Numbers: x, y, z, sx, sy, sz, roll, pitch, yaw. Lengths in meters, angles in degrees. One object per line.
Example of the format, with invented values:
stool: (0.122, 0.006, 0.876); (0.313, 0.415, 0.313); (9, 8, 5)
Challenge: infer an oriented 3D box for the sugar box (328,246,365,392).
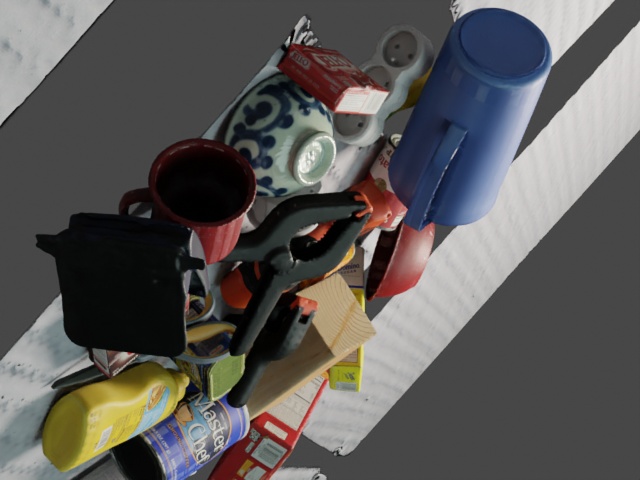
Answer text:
sugar box: (0.037, 0.104, 1.421); (0.093, 0.048, 0.176); (91, 4, -62)

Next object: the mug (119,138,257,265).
mug: (-0.119, -0.028, 0.942); (0.117, 0.093, 0.082); (-7, 151, -16)

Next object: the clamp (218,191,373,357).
clamp: (-0.040, 0.023, 1.040); (0.210, 0.036, 0.164); (-25, 128, 0)

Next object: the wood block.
wood block: (-0.040, 0.138, 1.319); (0.090, 0.090, 0.206); (-22, 167, -49)

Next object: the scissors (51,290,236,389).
scissors: (-0.183, 0.098, 1.111); (0.201, 0.096, 0.016); (-5, 155, -20)

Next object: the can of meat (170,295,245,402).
can of meat: (-0.130, 0.122, 1.189); (0.057, 0.084, 0.102); (-37, 157, -24)

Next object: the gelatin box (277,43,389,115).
gelatin box: (0.014, -0.150, 0.995); (0.030, 0.073, 0.089); (-57, 158, 21)

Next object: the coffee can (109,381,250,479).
coffee can: (-0.169, 0.231, 1.287); (0.140, 0.103, 0.103); (-31, 154, -41)

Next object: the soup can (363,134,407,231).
soup can: (0.090, -0.071, 1.317); (0.068, 0.068, 0.102); (-17, 143, -56)

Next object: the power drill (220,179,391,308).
power drill: (-0.008, 0.001, 1.182); (0.187, 0.057, 0.185); (-34, -175, -36)

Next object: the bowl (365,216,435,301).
bowl: (0.112, 0.012, 1.425); (0.162, 0.055, 0.162); (-164, -89, -85)

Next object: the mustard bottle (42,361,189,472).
mustard bottle: (-0.211, 0.181, 1.169); (0.191, 0.058, 0.096); (-19, 142, -54)

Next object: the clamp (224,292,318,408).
clamp: (-0.062, 0.120, 1.222); (0.039, 0.120, 0.172); (10, 153, -33)

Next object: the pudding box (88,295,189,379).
pudding box: (-0.180, 0.075, 1.061); (0.113, 0.039, 0.090); (-39, 159, -26)

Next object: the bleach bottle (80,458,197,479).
bleach bottle: (-0.234, 0.314, 1.307); (0.250, 0.103, 0.068); (-33, 161, -36)

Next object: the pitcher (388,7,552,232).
pitcher: (0.158, -0.124, 1.149); (0.144, 0.149, 0.243); (-8, 150, -15)

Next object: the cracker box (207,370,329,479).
cracker box: (-0.065, 0.253, 1.497); (0.164, 0.072, 0.213); (-56, -179, 36)

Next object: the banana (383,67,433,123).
banana: (0.133, -0.176, 1.265); (0.070, 0.037, 0.197); (-37, 167, 32)
